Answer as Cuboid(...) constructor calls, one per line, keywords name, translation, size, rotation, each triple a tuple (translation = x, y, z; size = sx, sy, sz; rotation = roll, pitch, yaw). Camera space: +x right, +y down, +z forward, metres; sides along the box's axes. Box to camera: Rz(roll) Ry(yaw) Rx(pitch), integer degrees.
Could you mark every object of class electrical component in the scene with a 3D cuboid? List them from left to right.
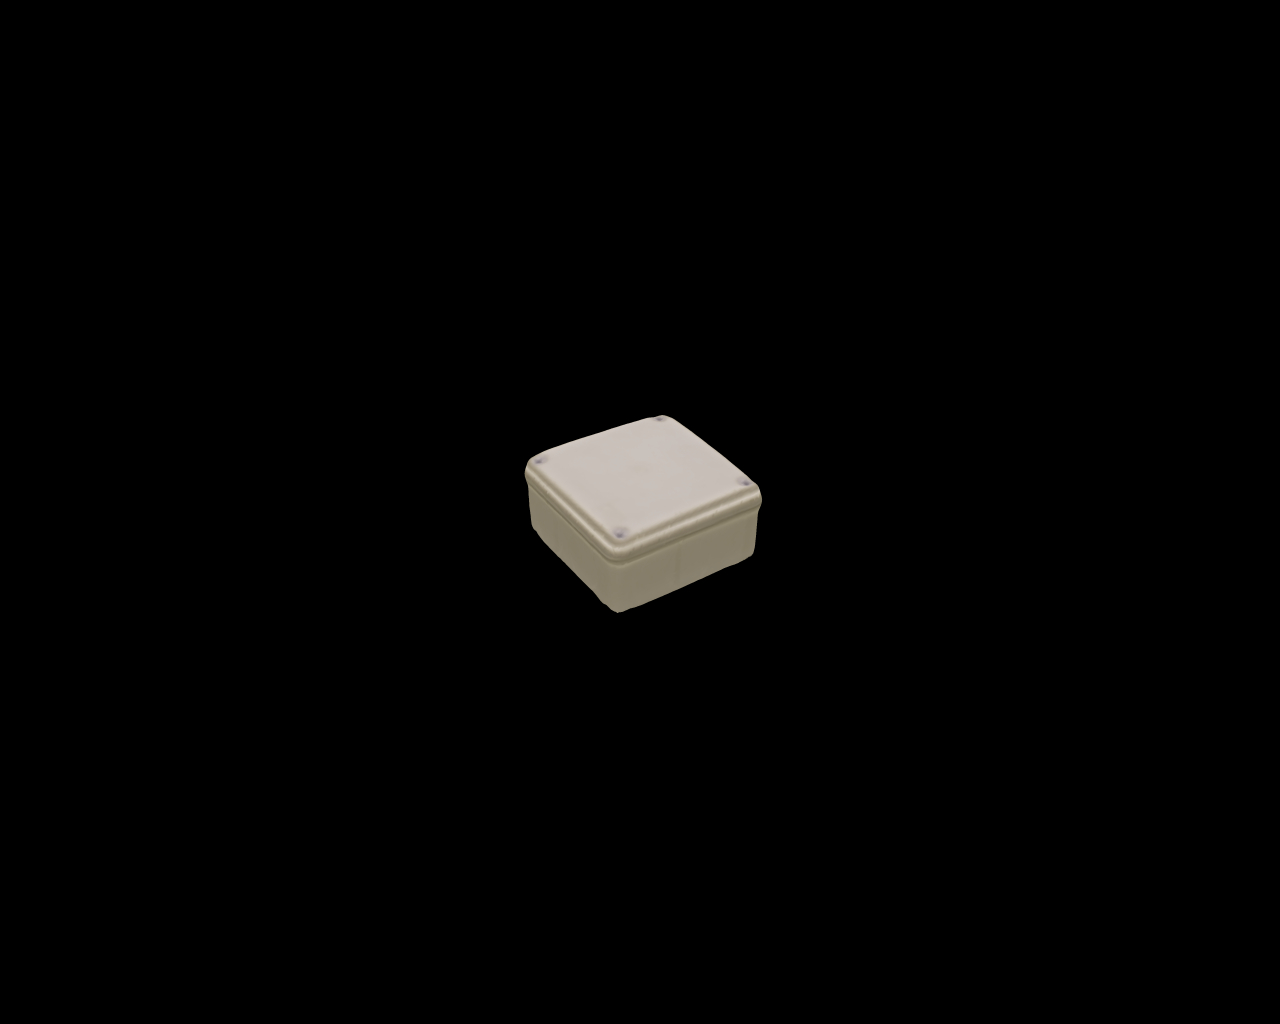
Cuboid(name="electrical component", translation=(0.001, -0.003, 0.650), size=(0.109, 0.056, 0.109), rotation=(-21, 41, -26))
